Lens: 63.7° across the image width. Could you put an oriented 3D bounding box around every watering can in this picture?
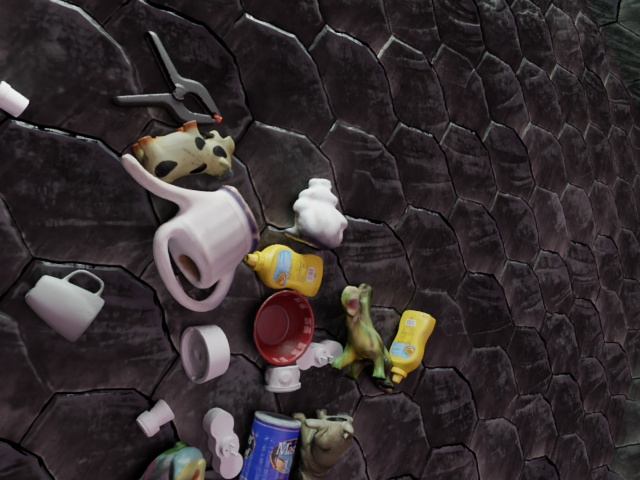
[{"bbox_3d":[-0.228,-0.033,0.970,0.228,0.104,0.341,-42,127,-43],"label":"watering can"}]

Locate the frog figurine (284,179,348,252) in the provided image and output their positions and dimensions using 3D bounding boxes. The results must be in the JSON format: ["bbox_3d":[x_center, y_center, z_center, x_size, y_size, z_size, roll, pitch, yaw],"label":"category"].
[{"bbox_3d":[0.004,-0.060,1.185,0.137,0.123,0.160,25,85,-16],"label":"frog figurine"}]

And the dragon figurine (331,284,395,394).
[{"bbox_3d":[0.124,0.229,1.262,0.403,0.122,0.247,53,39,-59],"label":"dragon figurine"}]
